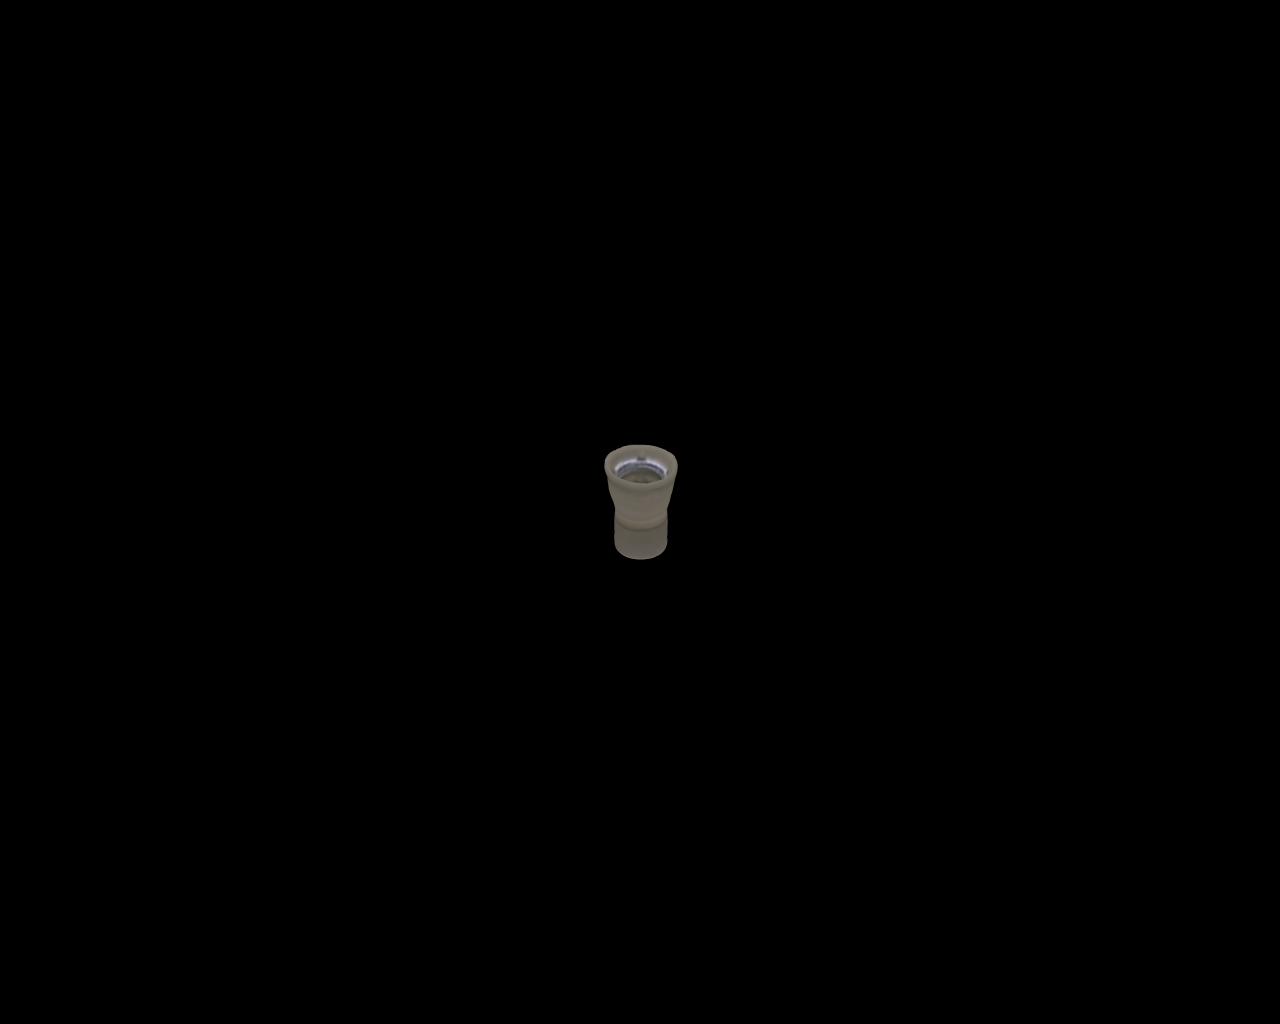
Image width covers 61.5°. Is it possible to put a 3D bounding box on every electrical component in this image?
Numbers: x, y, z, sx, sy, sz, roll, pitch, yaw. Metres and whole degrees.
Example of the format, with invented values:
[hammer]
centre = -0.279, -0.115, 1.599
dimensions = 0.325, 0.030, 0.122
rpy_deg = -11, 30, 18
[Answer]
[electrical component]
centre = 0.001, -0.003, 0.650
dimensions = 0.044, 0.065, 0.044
rpy_deg = 0, 35, 0
